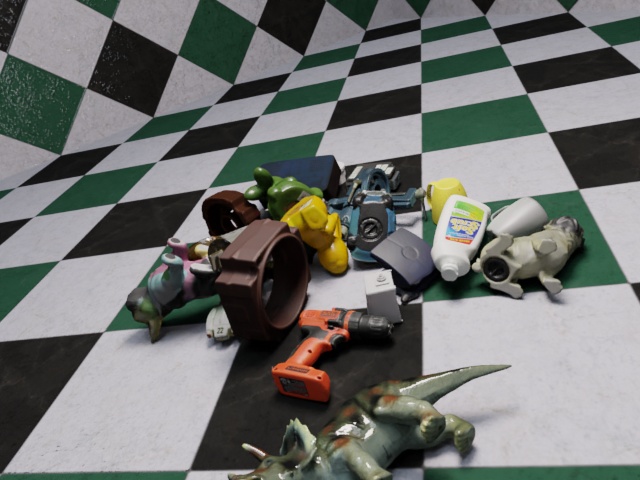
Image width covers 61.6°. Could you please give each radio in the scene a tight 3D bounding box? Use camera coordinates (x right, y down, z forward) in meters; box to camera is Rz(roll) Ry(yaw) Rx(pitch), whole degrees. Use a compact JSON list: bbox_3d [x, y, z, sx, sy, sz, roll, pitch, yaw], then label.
[{"bbox_3d":[-0.062,-0.157,1.500,0.230,0.073,0.131,-5,57,22],"label":"radio"}]

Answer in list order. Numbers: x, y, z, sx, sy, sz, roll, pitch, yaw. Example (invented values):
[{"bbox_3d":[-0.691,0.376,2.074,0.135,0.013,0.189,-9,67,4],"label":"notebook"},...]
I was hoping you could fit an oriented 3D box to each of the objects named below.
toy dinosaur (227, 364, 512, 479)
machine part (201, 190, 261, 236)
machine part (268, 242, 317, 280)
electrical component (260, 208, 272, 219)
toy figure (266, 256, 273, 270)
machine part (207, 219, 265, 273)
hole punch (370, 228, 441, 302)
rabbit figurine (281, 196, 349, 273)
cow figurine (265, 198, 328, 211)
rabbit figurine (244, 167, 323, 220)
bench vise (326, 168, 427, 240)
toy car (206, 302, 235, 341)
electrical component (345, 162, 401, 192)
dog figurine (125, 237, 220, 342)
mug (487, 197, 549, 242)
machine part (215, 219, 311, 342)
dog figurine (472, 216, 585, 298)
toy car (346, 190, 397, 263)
[{"bbox_3d":[0.069,0.262,0.730,0.405,0.131,0.192,-28,31,-31],"label":"toy dinosaur"},{"bbox_3d":[-0.212,-0.042,1.326,0.180,0.179,0.056,8,35,36],"label":"machine part"},{"bbox_3d":[-0.062,0.043,1.202,0.139,0.084,0.039,-49,4,-36],"label":"machine part"},{"bbox_3d":[-0.102,-0.039,1.357,0.119,0.074,0.048,0,34,34],"label":"electrical component"},{"bbox_3d":[-0.180,0.035,1.224,0.180,0.082,0.089,-7,-6,-11],"label":"toy figure"},{"bbox_3d":[-0.151,0.011,1.100,0.079,0.079,0.243,0,13,27],"label":"machine part"},{"bbox_3d":[0.171,0.045,1.071,0.116,0.092,0.142,20,41,41],"label":"hole punch"},{"bbox_3d":[-0.002,-0.004,1.172,0.122,0.173,0.162,-37,10,15],"label":"rabbit figurine"},{"bbox_3d":[-0.061,-0.081,1.415,0.168,0.068,0.098,-2,27,18],"label":"cow figurine"},{"bbox_3d":[-0.102,-0.103,1.288,0.159,0.121,0.170,19,11,-30],"label":"rabbit figurine"},{"bbox_3d":[0.133,-0.092,1.292,0.241,0.128,0.224,1,36,35],"label":"bench vise"},{"bbox_3d":[-0.178,0.133,1.119,0.074,0.056,0.202,-8,30,15],"label":"toy car"},{"bbox_3d":[0.148,-0.162,1.462,0.134,0.058,0.115,2,36,28],"label":"electrical component"},{"bbox_3d":[-0.294,0.113,1.118,0.191,0.219,0.109,17,27,-19],"label":"dog figurine"},{"bbox_3d":[0.391,-0.034,1.102,0.107,0.080,0.110,-31,36,-9],"label":"mug"},{"bbox_3d":[-0.099,0.077,1.029,0.087,0.200,0.201,3,34,25],"label":"machine part"},{"bbox_3d":[0.395,0.019,1.013,0.173,0.121,0.190,8,23,31],"label":"dog figurine"},{"bbox_3d":[0.115,-0.025,1.188,0.109,0.161,0.103,0,-10,6],"label":"toy car"}]
